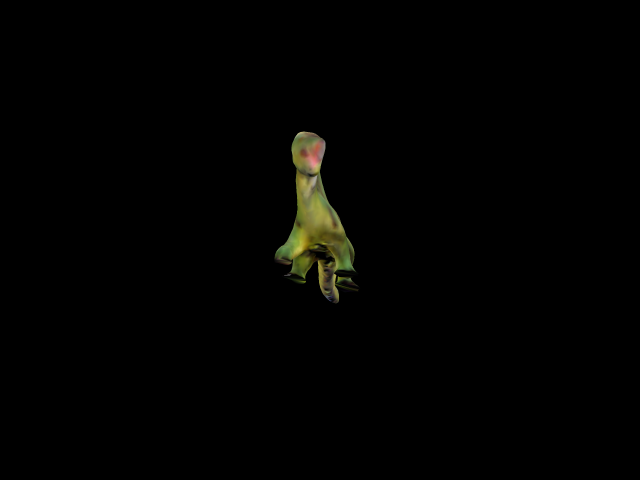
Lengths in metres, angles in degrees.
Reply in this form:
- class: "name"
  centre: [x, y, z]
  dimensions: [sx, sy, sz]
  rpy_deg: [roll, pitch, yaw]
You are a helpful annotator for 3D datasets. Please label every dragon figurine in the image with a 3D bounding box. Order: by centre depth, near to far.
- class: "dragon figurine"
  centre: [0.003, -0.043, 0.850]
  dimensions: [0.122, 0.246, 0.404]
  rpy_deg: [-1, -18, 4]
